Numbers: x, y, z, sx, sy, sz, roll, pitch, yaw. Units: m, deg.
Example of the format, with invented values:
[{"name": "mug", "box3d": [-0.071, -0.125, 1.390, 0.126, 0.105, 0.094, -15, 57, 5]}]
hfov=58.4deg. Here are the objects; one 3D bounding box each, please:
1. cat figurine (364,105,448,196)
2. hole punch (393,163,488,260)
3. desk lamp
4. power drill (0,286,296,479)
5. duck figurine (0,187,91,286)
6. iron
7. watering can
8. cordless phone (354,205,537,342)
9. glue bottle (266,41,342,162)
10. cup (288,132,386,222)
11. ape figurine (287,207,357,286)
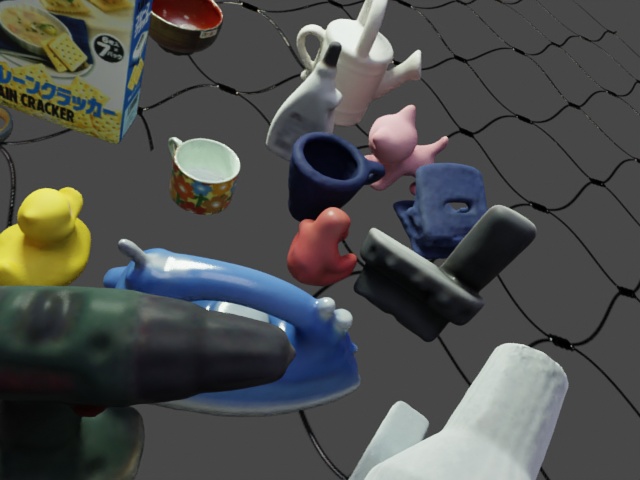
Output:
[{"name": "cat figurine", "box3d": [0.111, -0.123, 0.759, 0.128, 0.117, 0.067, 3, 50, -23]}, {"name": "hole punch", "box3d": [0.165, -0.036, 0.730, 0.109, 0.091, 0.101, -1, 53, -27]}, {"name": "desk lamp", "box3d": [0.091, 0.177, 0.422, 0.118, 0.213, 0.204, 36, 46, 7]}, {"name": "power drill", "box3d": [-0.152, 0.100, 0.375, 0.230, 0.208, 0.075, 11, 48, -17]}, {"name": "duck figurine", "box3d": [-0.246, -0.005, 0.506, 0.077, 0.086, 0.105, 29, 45, 0]}, {"name": "iron", "box3d": [-0.061, 0.071, 0.492, 0.259, 0.141, 0.118, 14, 47, -15]}, {"name": "watering can", "box3d": [0.059, -0.264, 0.802, 0.173, 0.194, 0.100, 1, 51, -25]}, {"name": "cordless phone", "box3d": [0.128, 0.009, 0.607, 0.147, 0.185, 0.094, 31, 45, 2]}, {"name": "glue bottle", "box3d": [-0.008, -0.166, 0.700, 0.078, 0.173, 0.037, 29, 45, 0]}, {"name": "cup", "box3d": [0.011, -0.064, 0.676, 0.118, 0.095, 0.091, 2, 51, -25]}, {"name": "ape figurine", "box3d": [0.006, 0.002, 0.618, 0.076, 0.092, 0.077, -17, 61, -35]}]
